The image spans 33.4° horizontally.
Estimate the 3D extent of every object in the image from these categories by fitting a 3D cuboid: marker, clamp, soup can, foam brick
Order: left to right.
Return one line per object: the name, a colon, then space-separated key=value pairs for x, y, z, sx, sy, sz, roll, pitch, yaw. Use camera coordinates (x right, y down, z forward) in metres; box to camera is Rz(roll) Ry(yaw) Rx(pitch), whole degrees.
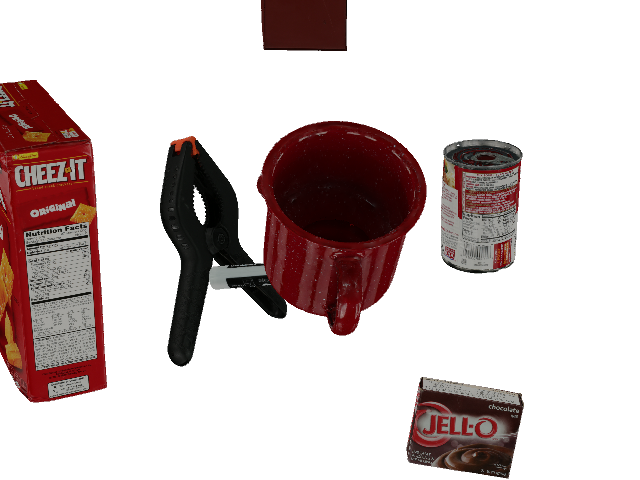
clamp: x=-0.101 y=0.004 z=1.036 sx=0.036 sy=0.210 sz=0.164 roll=-9 pitch=1 yaw=36
marker: x=-0.031 y=0.026 z=0.842 sx=0.121 sy=0.020 sz=0.020 roll=-5 pitch=-2 yaw=23
foam brick: x=-0.016 y=-0.202 z=0.985 sx=0.078 sy=0.051 sz=0.053 roll=0 pitch=16 yaw=-4
soup can: x=0.141 y=-0.030 z=0.942 sx=0.068 sy=0.102 sz=0.068 roll=-1 pitch=25 yaw=0

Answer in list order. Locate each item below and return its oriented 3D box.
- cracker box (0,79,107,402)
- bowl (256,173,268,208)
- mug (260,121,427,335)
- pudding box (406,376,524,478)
cracker box: x=-0.233 y=-0.002 z=0.857 sx=0.072 sy=0.214 sz=0.164 roll=-11 pitch=28 yaw=-26
bowl: x=0.007 y=-0.036 z=1.197 sx=0.162 sy=0.055 sz=0.162 roll=4 pitch=27 yaw=-2
mug: x=0.011 y=0.001 z=0.617 sx=0.093 sy=0.117 sz=0.081 roll=-2 pitch=-36 yaw=-9
pudding box: x=0.155 y=0.201 z=1.151 sx=0.113 sy=0.090 sz=0.039 roll=8 pitch=21 yaw=1
